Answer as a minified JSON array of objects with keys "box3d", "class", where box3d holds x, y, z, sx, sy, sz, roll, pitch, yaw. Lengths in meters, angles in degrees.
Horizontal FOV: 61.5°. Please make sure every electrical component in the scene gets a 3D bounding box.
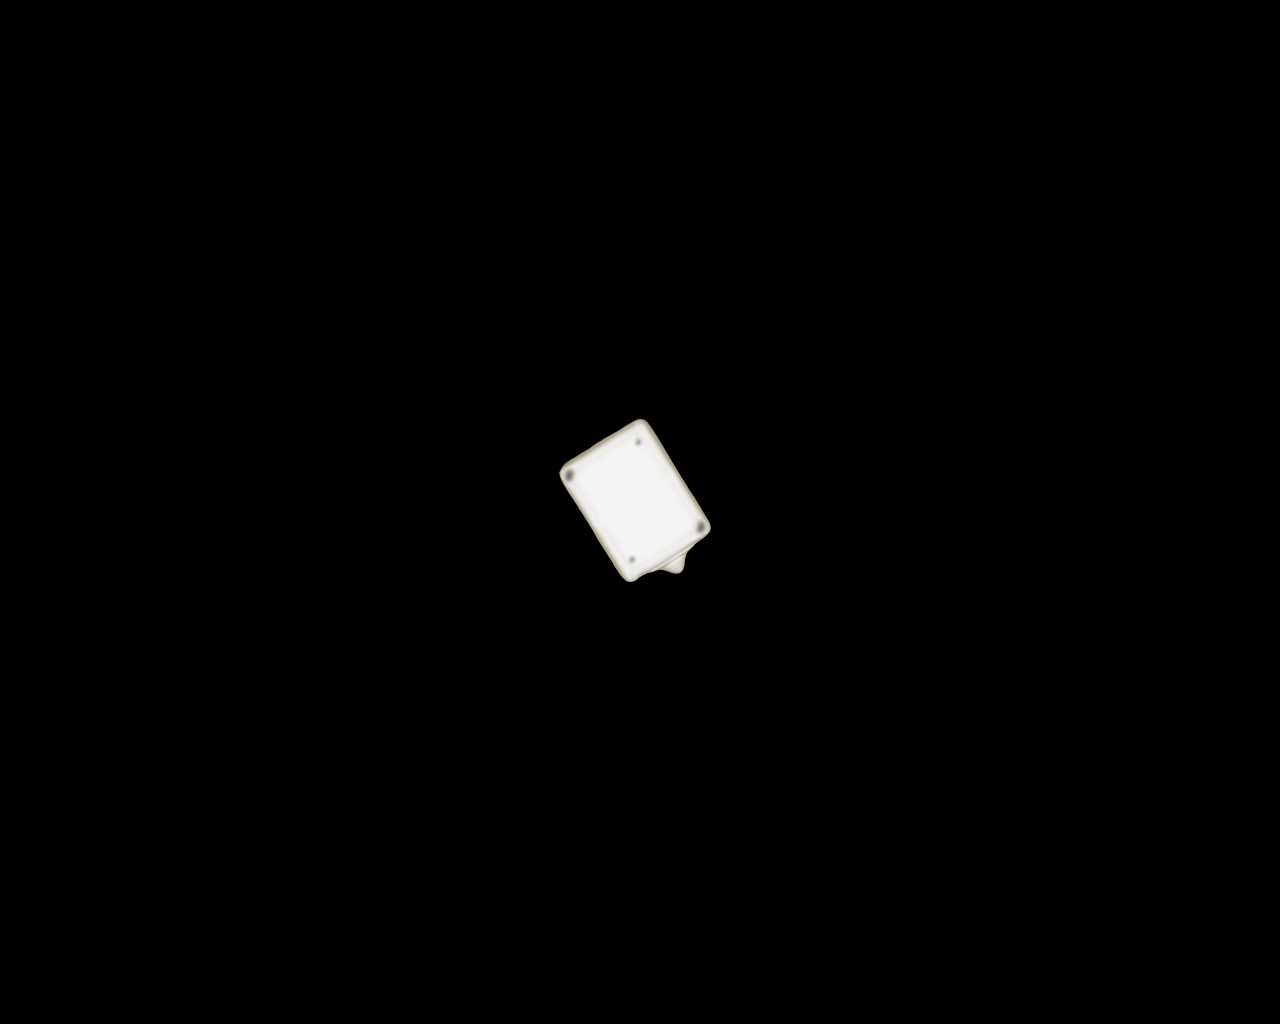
[{"box3d":[0.001,-0.003,0.650,0.062,0.096,0.061,-32,4,2],"class":"electrical component"}]
